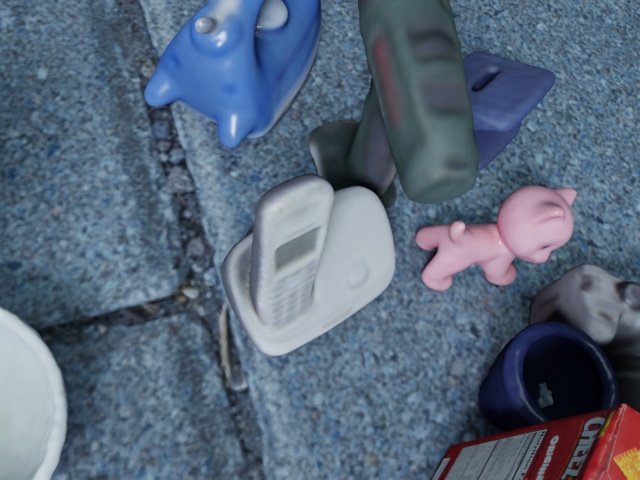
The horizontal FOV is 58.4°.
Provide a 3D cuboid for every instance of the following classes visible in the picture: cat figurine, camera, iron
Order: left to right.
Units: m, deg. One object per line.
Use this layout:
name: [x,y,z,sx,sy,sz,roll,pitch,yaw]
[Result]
iron: [-0.052,-0.216,0.533,0.118,0.141,0.258,29,62,1]
cat figurine: [0.161,-0.008,0.501,0.128,0.117,0.067,-5,66,-16]
camera: [0.262,0.104,0.482,0.143,0.100,0.137,20,62,-4]

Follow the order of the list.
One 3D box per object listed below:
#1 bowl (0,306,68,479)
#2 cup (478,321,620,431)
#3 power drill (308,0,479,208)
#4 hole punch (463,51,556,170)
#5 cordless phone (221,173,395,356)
bowl: [-0.244,0.124,0.363,0.167,0.074,0.167,5,64,-11]
cup: [0.179,0.128,0.454,0.117,0.095,0.092,39,63,6]
power drill: [0.051,-0.117,0.474,0.076,0.208,0.229,-9,68,-17]
hole punch: [0.164,-0.143,0.580,0.101,0.091,0.109,41,63,8]
cordless phone: [0.004,0.001,0.419,0.148,0.185,0.094,-32,76,-24]
